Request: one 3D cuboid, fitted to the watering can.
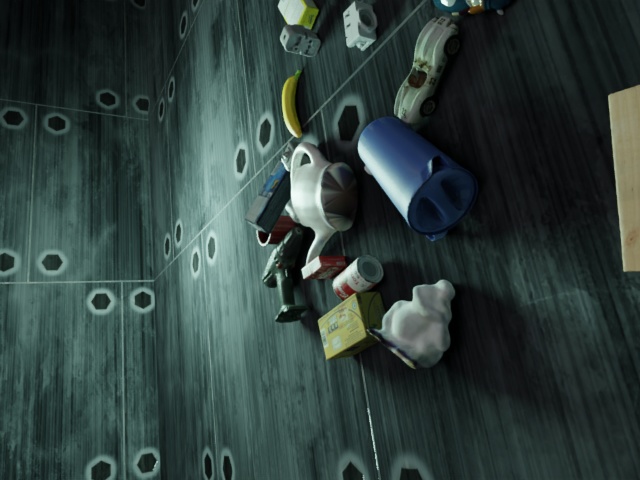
[{"bbox_3d":[0.004,-0.062,1.228,0.225,0.104,0.345,7,107,58],"label":"watering can"}]

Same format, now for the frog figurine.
[{"bbox_3d":[0.184,0.143,0.923,0.160,0.121,0.138,-49,24,-6],"label":"frog figurine"}]
